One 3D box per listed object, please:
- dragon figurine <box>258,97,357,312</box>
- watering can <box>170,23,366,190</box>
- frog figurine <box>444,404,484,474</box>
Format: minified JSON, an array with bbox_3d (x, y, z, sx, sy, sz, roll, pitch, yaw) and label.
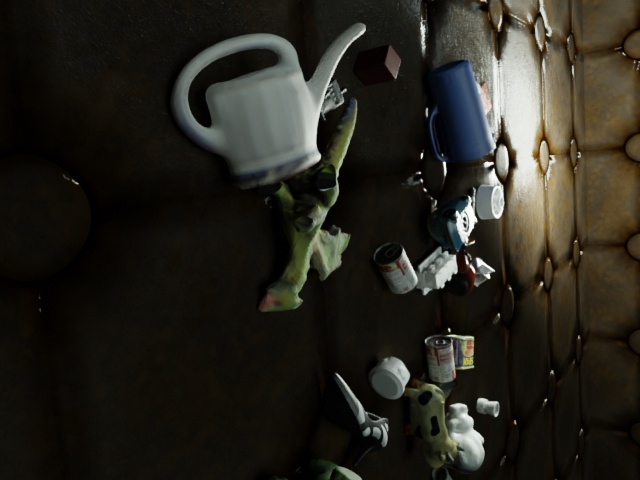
[{"bbox_3d":[0.003,-0.047,0.933,0.418,0.123,0.237,-57,149,-31],"label":"dragon figurine"},{"bbox_3d":[-0.051,-0.209,0.795,0.351,0.105,0.221,-24,112,-25],"label":"watering can"},{"bbox_3d":[0.382,0.524,1.367,0.136,0.123,0.160,19,87,-30],"label":"frog figurine"}]
